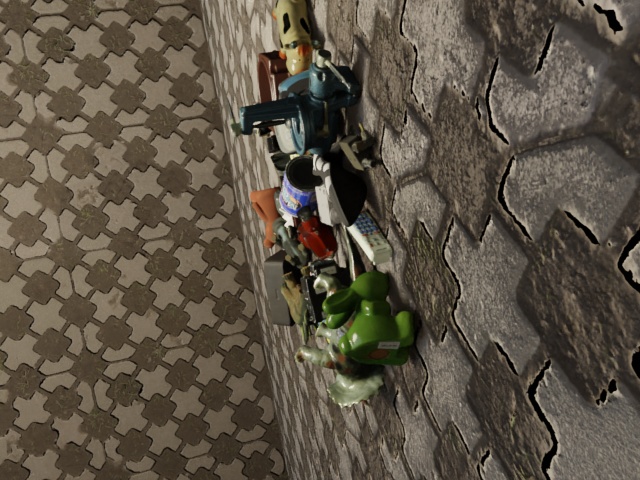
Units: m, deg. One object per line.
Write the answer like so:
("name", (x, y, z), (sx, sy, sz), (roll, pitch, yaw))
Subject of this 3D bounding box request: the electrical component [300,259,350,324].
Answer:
("electrical component", (0.020, 0.115, 1.249), (0.058, 0.115, 0.134), (179, 80, -71))

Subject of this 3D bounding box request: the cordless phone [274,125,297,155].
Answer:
("cordless phone", (-0.036, -0.297, 1.257), (0.184, 0.089, 0.146), (-39, 62, 56))

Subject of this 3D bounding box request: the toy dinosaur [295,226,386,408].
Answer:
("toy dinosaur", (0.070, 0.186, 1.106), (0.192, 0.131, 0.404), (25, 122, 23))

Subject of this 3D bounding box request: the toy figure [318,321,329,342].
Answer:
("toy figure", (0.043, 0.209, 1.304), (0.180, 0.082, 0.089), (-115, 18, -51))

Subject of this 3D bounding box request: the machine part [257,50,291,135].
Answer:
("machine part", (-0.107, -0.391, 1.426), (0.201, 0.087, 0.201), (-126, 27, -58))

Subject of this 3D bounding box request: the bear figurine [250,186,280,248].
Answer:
("bear figurine", (-0.154, -0.077, 1.794), (0.132, 0.120, 0.195), (-151, 46, -77))

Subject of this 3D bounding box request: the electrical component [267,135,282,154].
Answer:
("electrical component", (-0.118, -0.281, 1.572), (0.119, 0.075, 0.047), (-176, 76, -71))

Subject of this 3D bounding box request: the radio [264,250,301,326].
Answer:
("radio", (-0.108, 0.150, 1.735), (0.131, 0.073, 0.229), (-41, -49, -58))

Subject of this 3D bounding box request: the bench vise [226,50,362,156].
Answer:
("bench vise", (-0.048, -0.239, 0.992), (0.223, 0.241, 0.129), (102, 153, -61))

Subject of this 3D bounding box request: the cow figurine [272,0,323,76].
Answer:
("cow figurine", (-0.051, -0.450, 1.177), (0.127, 0.085, 0.195), (139, 124, -75))

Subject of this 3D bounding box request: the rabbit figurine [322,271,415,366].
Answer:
("rabbit figurine", (0.087, 0.136, 0.986), (0.121, 0.159, 0.170), (81, -175, -49))

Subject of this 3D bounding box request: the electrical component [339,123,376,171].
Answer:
("electrical component", (0.072, -0.171, 0.988), (0.078, 0.045, 0.102), (53, 174, -14))

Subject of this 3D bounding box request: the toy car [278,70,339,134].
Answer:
("toy car", (-0.015, -0.274, 1.155), (0.161, 0.109, 0.103), (66, -173, 7))

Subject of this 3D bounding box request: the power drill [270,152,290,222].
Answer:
("power drill", (-0.103, -0.154, 1.599), (0.232, 0.086, 0.207), (-120, 27, -49))

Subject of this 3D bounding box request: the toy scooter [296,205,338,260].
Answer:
("toy scooter", (-0.003, -0.004, 1.309), (0.135, 0.075, 0.183), (56, 176, 12))

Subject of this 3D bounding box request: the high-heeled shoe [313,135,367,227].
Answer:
("high-heeled shoe", (0.023, -0.104, 1.095), (0.145, 0.086, 0.249), (-48, 33, 48))

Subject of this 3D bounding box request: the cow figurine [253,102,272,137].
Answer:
("cow figurine", (-0.156, -0.353, 1.600), (0.098, 0.068, 0.167), (64, -154, -1))

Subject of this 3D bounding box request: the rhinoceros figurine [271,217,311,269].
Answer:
("rhinoceros figurine", (-0.089, 0.001, 1.639), (0.190, 0.073, 0.112), (54, -169, 31))

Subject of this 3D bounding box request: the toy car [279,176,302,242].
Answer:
("toy car", (-0.054, -0.093, 1.433), (0.053, 0.089, 0.202), (132, 126, -78))

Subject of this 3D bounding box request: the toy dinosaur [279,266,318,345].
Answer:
("toy dinosaur", (-0.044, 0.205, 1.592), (0.471, 0.105, 0.198), (88, 164, -74))
